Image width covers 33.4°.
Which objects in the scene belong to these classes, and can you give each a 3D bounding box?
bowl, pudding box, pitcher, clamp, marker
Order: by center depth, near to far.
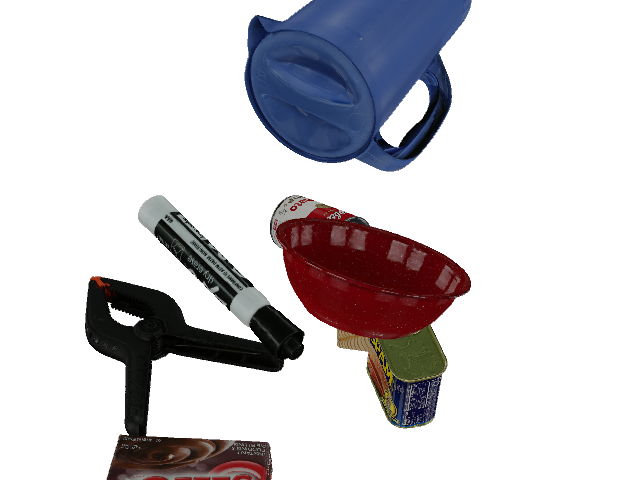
[{"bbox_3d":[-0.050,0.019,0.540,0.121,0.020,0.020,42,23,28],"label":"marker"},{"bbox_3d":[-0.093,0.179,0.741,0.113,0.039,0.090,1,27,1],"label":"pudding box"},{"bbox_3d":[0.036,0.035,0.857,0.162,0.055,0.162,13,16,-4],"label":"bowl"},{"bbox_3d":[0.054,-0.181,0.997,0.145,0.149,0.242,13,43,30],"label":"pitcher"},{"bbox_3d":[-0.147,0.092,1.000,0.164,0.036,0.210,-18,40,-30],"label":"clamp"}]

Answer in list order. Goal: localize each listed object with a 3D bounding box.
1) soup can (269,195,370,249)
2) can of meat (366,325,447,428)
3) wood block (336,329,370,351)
[{"bbox_3d":[0.000,-0.008,1.222,0.102,0.068,0.068,22,15,42],"label":"soup can"},{"bbox_3d":[0.083,0.125,1.068,0.057,0.084,0.102,-10,45,-12],"label":"can of meat"},{"bbox_3d":[0.093,0.080,1.553,0.091,0.090,0.206,6,21,13],"label":"wood block"}]
